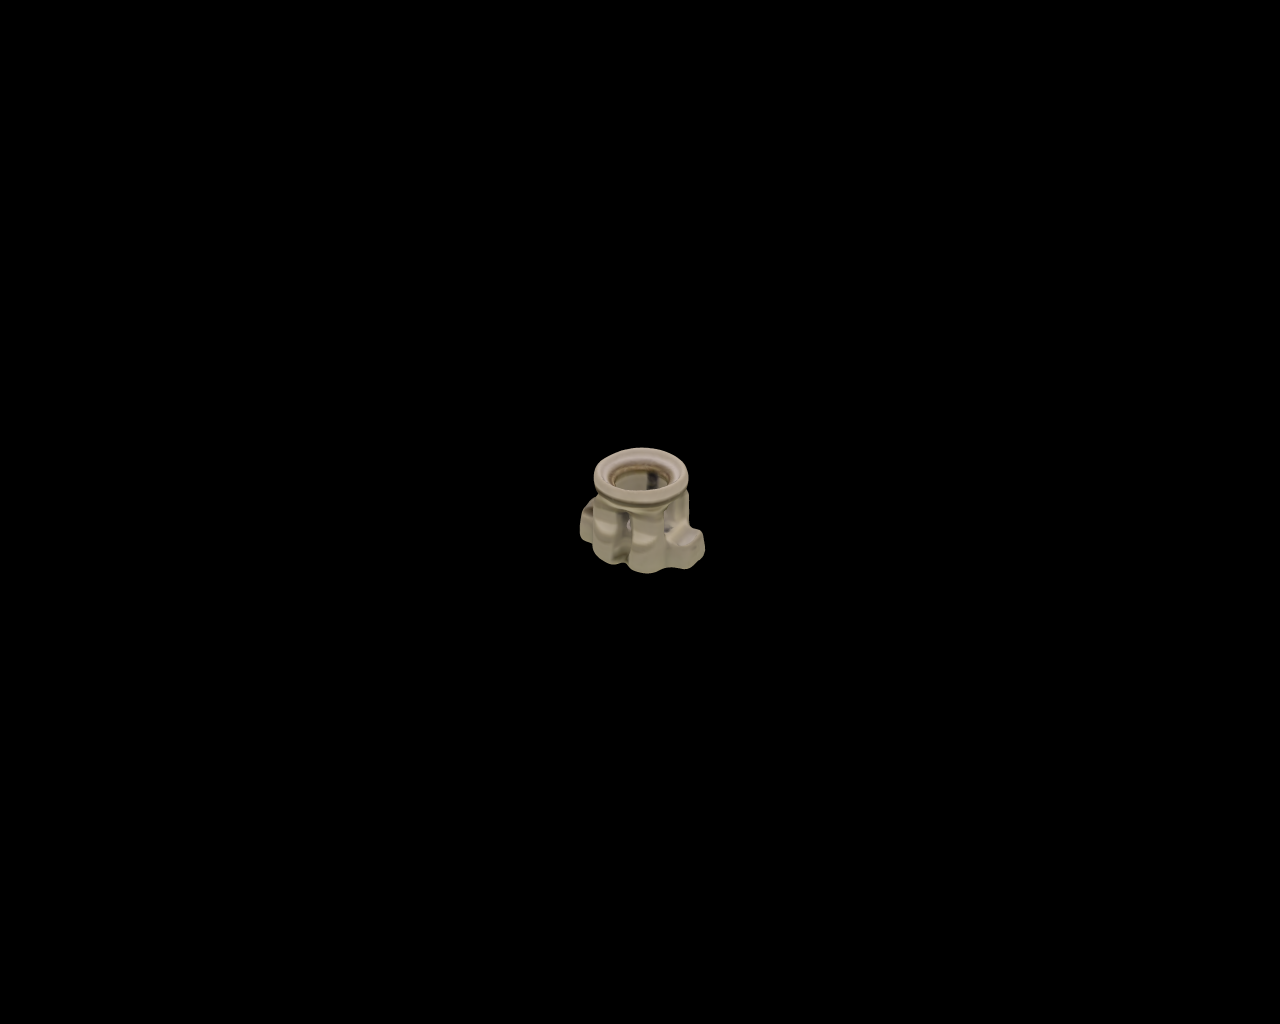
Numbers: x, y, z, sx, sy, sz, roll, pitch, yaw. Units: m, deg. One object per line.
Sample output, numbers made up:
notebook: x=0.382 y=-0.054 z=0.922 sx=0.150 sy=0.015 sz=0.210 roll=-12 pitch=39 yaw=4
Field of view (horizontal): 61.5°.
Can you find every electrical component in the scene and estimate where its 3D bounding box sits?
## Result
electrical component: x=0.001 y=-0.003 z=0.650 sx=0.078 sy=0.056 sz=0.058 roll=17 pitch=36 yaw=24
